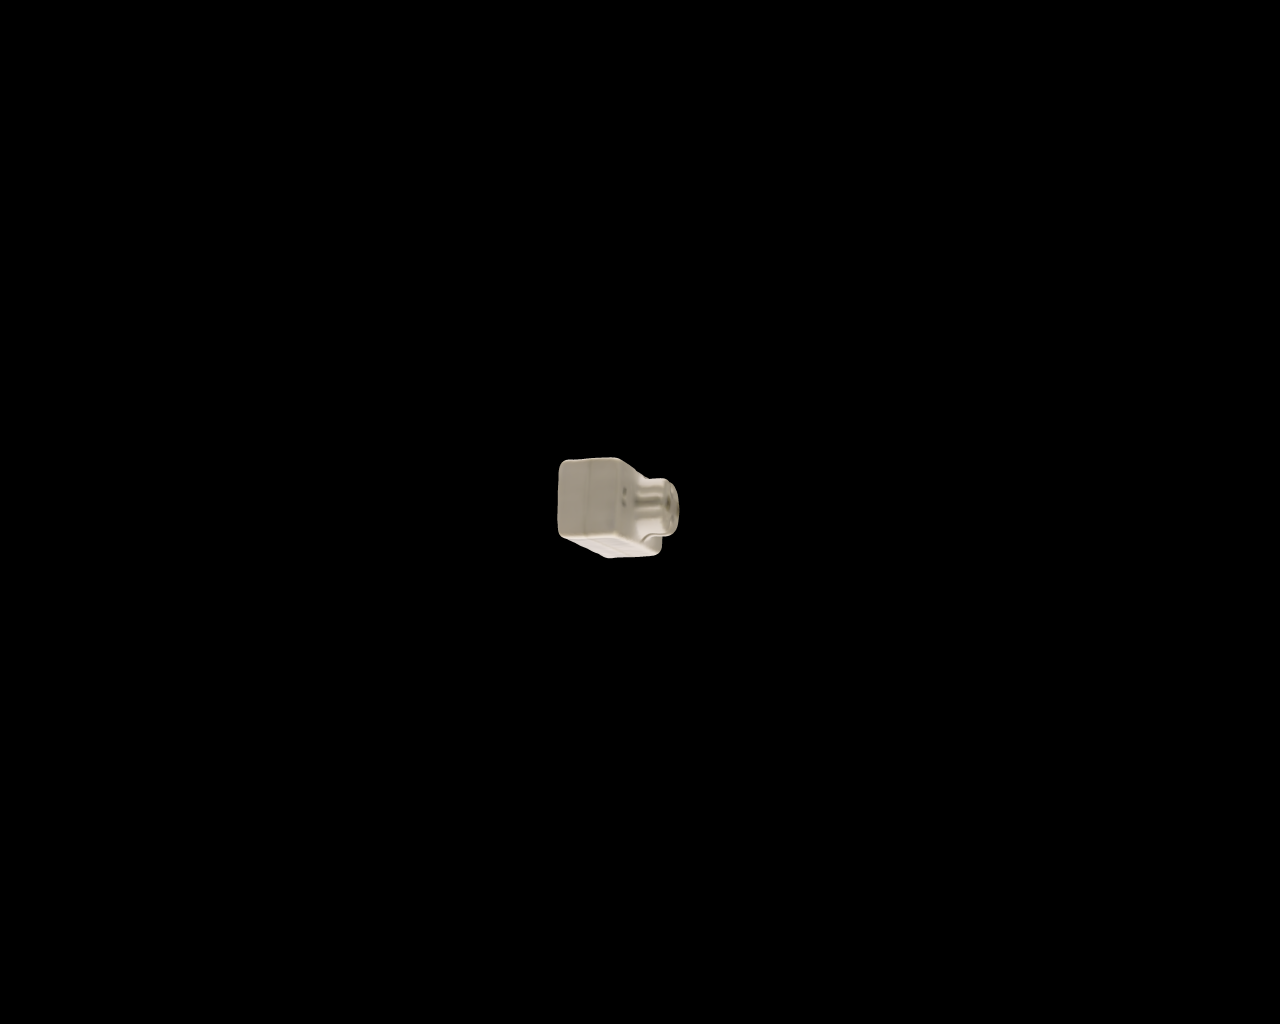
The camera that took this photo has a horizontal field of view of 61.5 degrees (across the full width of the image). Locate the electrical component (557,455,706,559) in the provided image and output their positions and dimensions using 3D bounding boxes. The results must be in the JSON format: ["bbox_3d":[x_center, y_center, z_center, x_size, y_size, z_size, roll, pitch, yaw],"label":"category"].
[{"bbox_3d":[0.001,-0.003,0.650,0.076,0.047,0.083,-4,-12,19],"label":"electrical component"}]
